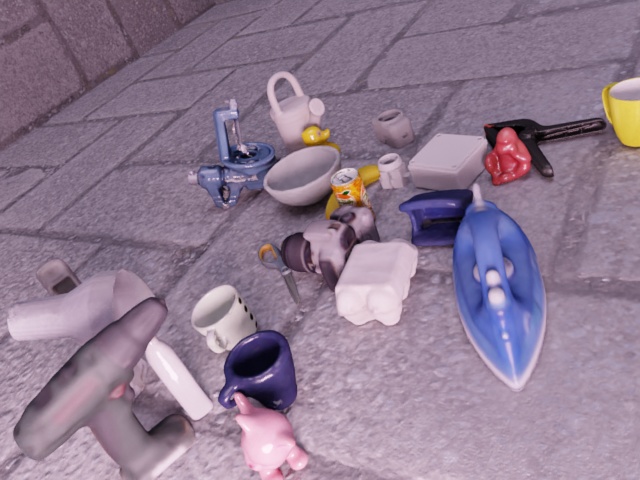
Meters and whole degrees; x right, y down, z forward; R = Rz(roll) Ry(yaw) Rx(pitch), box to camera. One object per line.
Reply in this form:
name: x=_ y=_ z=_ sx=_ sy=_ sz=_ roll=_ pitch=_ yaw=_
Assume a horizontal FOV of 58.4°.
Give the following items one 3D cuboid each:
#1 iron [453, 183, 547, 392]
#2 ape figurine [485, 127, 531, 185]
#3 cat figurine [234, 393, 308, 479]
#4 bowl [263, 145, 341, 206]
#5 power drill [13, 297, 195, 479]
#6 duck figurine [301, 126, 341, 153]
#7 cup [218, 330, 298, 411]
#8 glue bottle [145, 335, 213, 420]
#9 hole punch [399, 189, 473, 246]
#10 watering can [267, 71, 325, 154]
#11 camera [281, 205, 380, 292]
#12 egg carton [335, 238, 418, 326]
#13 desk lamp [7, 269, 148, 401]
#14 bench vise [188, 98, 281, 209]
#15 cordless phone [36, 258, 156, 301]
iron: x=0.222 y=0.045 z=0.728 sx=0.118 sy=0.142 sz=0.258 roll=-13 pitch=35 yaw=17
ape figurine: x=0.321 y=-0.149 z=0.979 sx=0.077 sy=0.092 sz=0.076 roll=16 pitch=51 yaw=45
cat figurine: x=-0.067 y=0.228 z=0.678 sx=0.067 sy=0.118 sz=0.127 roll=-34 pitch=35 yaw=-13
bowl: x=-0.026 y=-0.120 z=1.171 sx=0.167 sy=0.075 sz=0.167 roll=-16 pitch=34 yaw=12
power drill: x=-0.252 y=0.209 z=0.737 sx=0.230 sy=0.209 sz=0.075 roll=-39 pitch=36 yaw=-20
duck figurine: x=-0.014 y=-0.210 z=1.278 sx=0.104 sy=0.086 sz=0.077 roll=-24 pitch=34 yaw=0
cup: x=-0.076 y=0.191 z=0.755 sx=0.091 sy=0.095 sz=0.118 roll=12 pitch=48 yaw=42
glue bottle: x=-0.210 y=0.174 z=0.792 sx=0.037 sy=0.173 sz=0.077 roll=-37 pitch=36 yaw=-18
hole punch: x=0.190 y=-0.052 z=0.928 sx=0.108 sy=0.091 sz=0.101 roll=-4 pitch=39 yaw=28
watering can: x=-0.056 y=-0.299 z=1.328 sx=0.172 sy=0.194 sz=0.101 roll=-4 pitch=39 yaw=28
camera: x=0.009 y=0.003 z=0.956 sx=0.136 sy=0.101 sz=0.143 roll=2 pitch=41 yaw=34
egg carton: x=0.086 y=0.059 z=0.859 sx=0.107 sy=0.069 sz=0.150 roll=-4 pitch=39 yaw=28
desk lamp: x=-0.346 y=0.156 z=0.864 sx=0.203 sy=0.214 sz=0.118 roll=-20 pitch=34 yaw=7
bench vise: x=-0.195 y=-0.180 z=1.228 sx=0.207 sy=0.220 sz=0.121 roll=-30 pitch=34 yaw=-8
cordless phone: x=-0.393 y=0.089 z=1.012 sx=0.093 sy=0.185 sz=0.148 roll=17 pitch=52 yaw=45
